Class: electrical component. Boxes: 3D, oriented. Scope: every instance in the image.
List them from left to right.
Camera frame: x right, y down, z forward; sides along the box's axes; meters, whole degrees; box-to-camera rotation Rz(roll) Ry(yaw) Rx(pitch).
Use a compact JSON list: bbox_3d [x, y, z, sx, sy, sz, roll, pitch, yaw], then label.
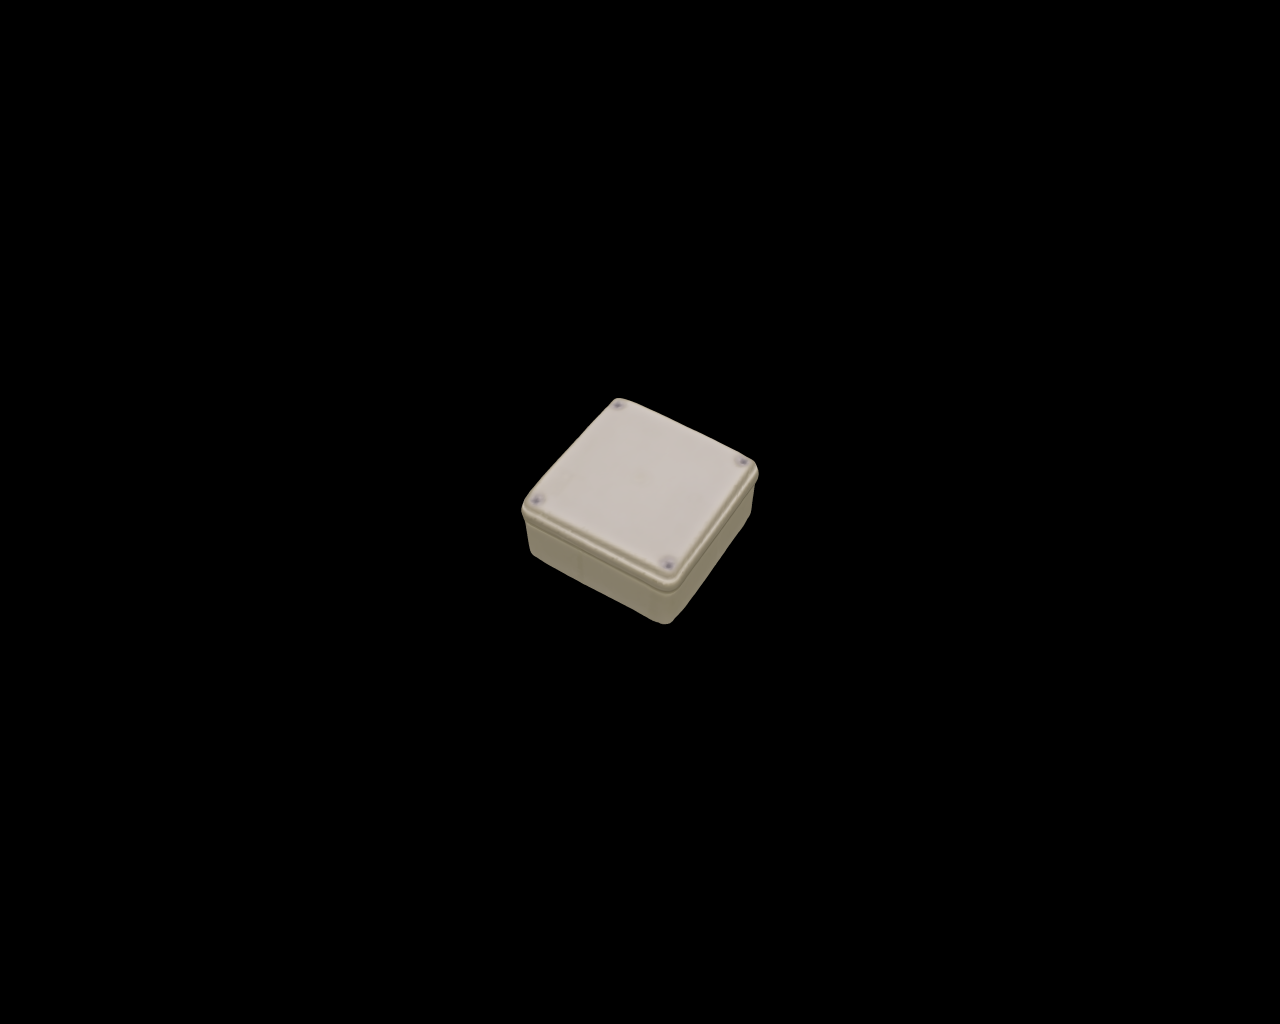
[{"bbox_3d":[0.001,-0.003,0.650,0.109,0.109,0.056,27,-33,19],"label":"electrical component"}]
